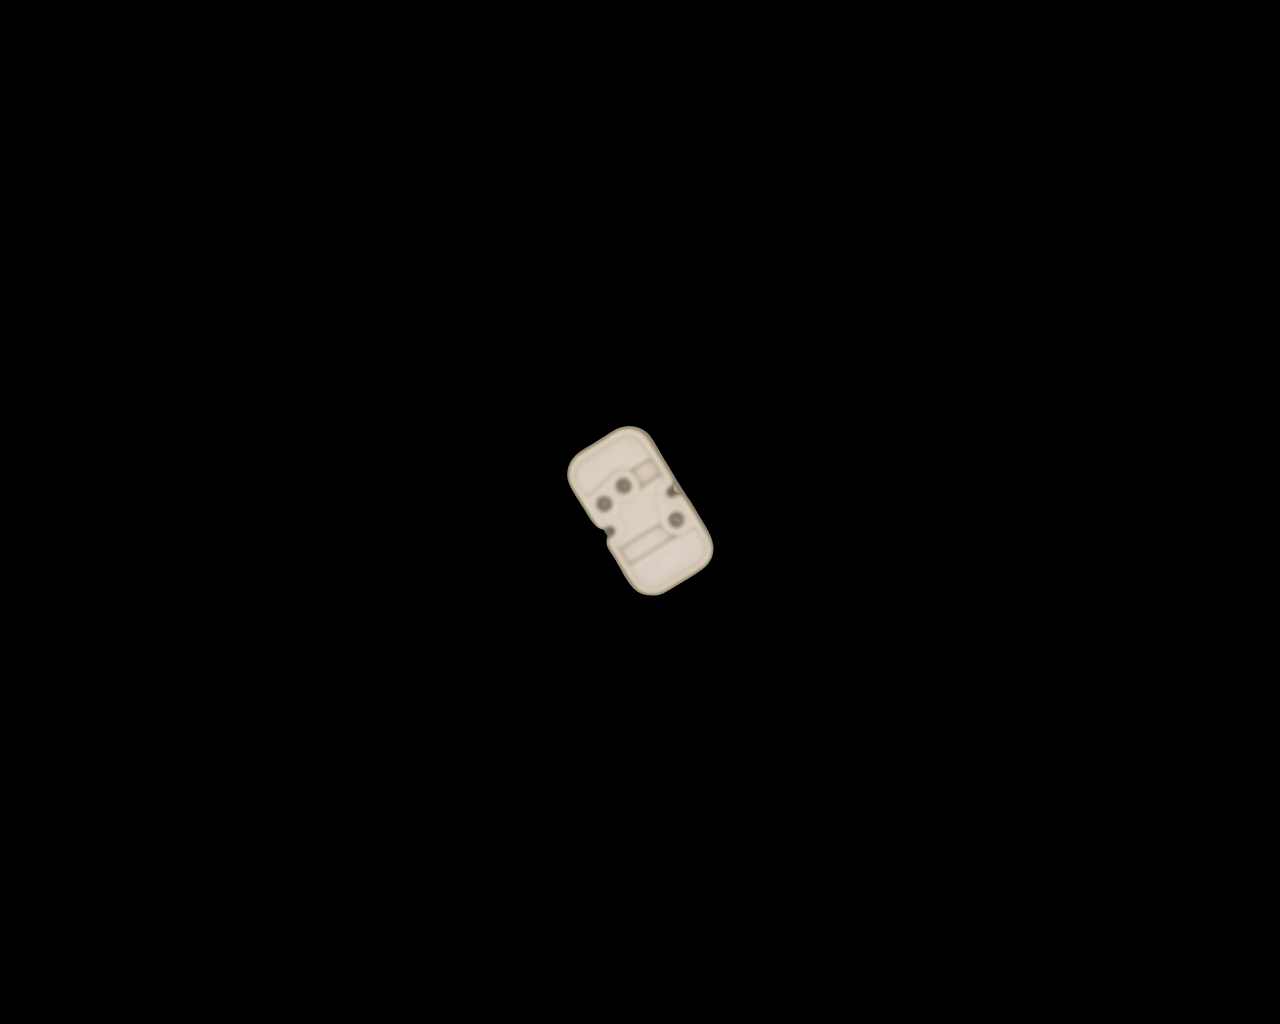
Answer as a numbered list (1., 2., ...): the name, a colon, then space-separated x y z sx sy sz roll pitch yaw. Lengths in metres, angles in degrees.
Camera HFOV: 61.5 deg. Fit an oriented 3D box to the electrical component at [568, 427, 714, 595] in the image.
1. electrical component: 0.001 -0.003 0.650 0.054 0.095 0.059 -32 4 2
